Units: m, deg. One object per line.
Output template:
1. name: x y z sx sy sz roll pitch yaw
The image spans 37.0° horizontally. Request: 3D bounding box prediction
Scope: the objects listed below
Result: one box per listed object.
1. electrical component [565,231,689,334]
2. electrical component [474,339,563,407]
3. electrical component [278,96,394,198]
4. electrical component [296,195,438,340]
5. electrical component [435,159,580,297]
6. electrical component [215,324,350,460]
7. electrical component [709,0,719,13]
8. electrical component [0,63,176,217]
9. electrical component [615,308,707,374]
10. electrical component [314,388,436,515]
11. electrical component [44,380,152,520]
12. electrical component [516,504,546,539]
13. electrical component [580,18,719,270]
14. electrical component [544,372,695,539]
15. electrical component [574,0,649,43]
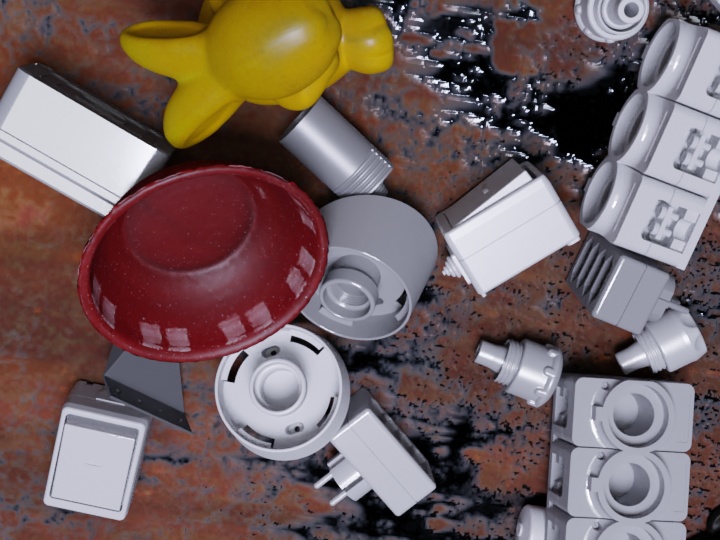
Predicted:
1. electrical component: 0.198 0.013 0.767 0.076 0.083 0.047 22 103 -8
2. electrical component: 0.116 0.071 0.800 0.062 0.048 0.048 21 104 -1
3. electrical component: -0.013 -0.078 0.751 0.081 0.043 0.043 42 100 -13
4. electrical component: 0.000 0.000 0.759 0.099 0.064 0.099 11 136 11
5. electrical component: 0.095 -0.030 0.761 0.096 0.061 0.061 -31 105 6
6. electrical component: -0.057 0.087 0.775 0.099 0.064 0.099 -1 79 3
7. electrical component: 0.313 -0.175 0.731 0.089 0.061 0.150 -43 103 9
8. electrical component: -0.187 -0.085 0.723 0.113 0.078 0.057 30 99 -10
9. electrical component: 0.222 0.057 0.801 0.062 0.043 0.043 -27 105 6
10. electrical component: 0.001 0.148 0.813 0.076 0.047 0.083 -38 104 6
11. electrical component: -0.194 0.140 0.794 0.062 0.061 0.096 14 104 -7
12. electrical component: 0.158 0.208 0.841 0.078 0.040 0.040 11 105 -7
13. electrical component: 0.211 -0.089 0.736 0.062 0.089 0.150 19 104 -8
14. electrical component: 0.191 0.154 0.793 0.089 0.062 0.150 4 88 -7
15. electrical component: 0.174 -0.176 0.724 0.048 0.062 0.048 -1 106 -3
